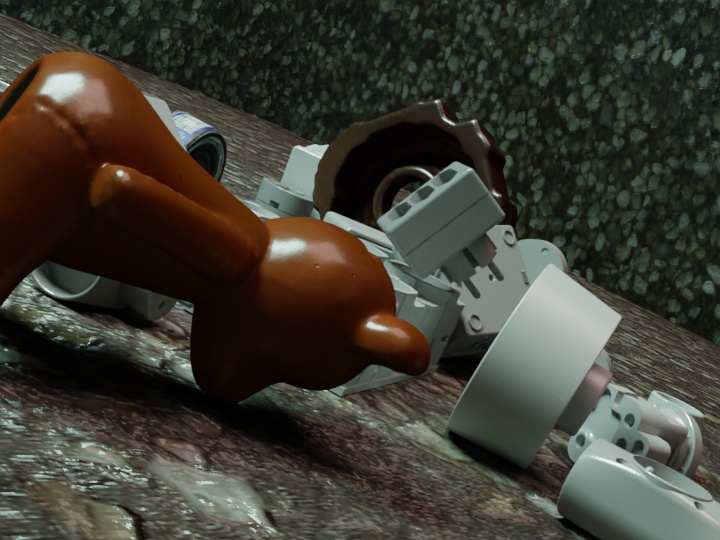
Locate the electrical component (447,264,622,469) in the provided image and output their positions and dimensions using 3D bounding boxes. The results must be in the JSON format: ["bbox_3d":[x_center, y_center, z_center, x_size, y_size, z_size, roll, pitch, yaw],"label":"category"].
[{"bbox_3d":[0.102,0.058,0.588,0.060,0.108,0.108,32,9,12],"label":"electrical component"}]

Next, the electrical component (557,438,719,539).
[{"bbox_3d":[0.147,0.119,0.527,0.077,0.044,0.079,29,8,30],"label":"electrical component"}]

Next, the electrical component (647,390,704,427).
[{"bbox_3d":[0.220,0.116,0.775,0.040,0.046,0.040,24,7,-3],"label":"electrical component"}]

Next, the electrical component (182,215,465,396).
[{"bbox_3d":[-0.011,0.018,0.664,0.105,0.060,0.186,27,8,18],"label":"electrical component"}]

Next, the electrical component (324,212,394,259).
[{"bbox_3d":[0.000,0.000,0.821,0.096,0.061,0.061,21,8,-24],"label":"electrical component"}]

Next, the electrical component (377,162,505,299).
[{"bbox_3d":[0.061,-0.017,0.679,0.076,0.066,0.047,53,1,-13],"label":"electrical component"}]

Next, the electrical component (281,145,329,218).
[{"bbox_3d":[-0.032,-0.068,1.063,0.100,0.099,0.048,27,21,13],"label":"electrical component"}]

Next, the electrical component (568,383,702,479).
[{"bbox_3d":[0.170,0.105,0.657,0.057,0.058,0.078,18,10,-27],"label":"electrical component"}]

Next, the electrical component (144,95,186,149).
[{"bbox_3d":[-0.149,-0.067,0.710,0.099,0.048,0.100,67,12,2],"label":"electrical component"}]

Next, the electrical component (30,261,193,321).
[{"bbox_3d":[-0.111,0.000,0.535,0.079,0.043,0.077,26,8,14],"label":"electrical component"}]

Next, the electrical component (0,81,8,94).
[{"bbox_3d":[-0.194,-0.059,0.554,0.044,0.077,0.079,26,7,15],"label":"electrical component"}]

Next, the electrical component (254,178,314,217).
[{"bbox_3d":[-0.076,-0.055,1.018,0.055,0.047,0.055,24,7,-3],"label":"electrical component"}]

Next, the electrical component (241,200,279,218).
[{"bbox_3d":[-0.098,-0.030,0.785,0.079,0.044,0.077,23,8,-16],"label":"electrical component"}]

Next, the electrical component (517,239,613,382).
[{"bbox_3d":[0.149,0.041,0.834,0.138,0.052,0.074,67,16,6],"label":"electrical component"}]

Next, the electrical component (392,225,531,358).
[{"bbox_3d":[0.081,0.014,0.786,0.100,0.099,0.048,-2,-19,-41],"label":"electrical component"}]
